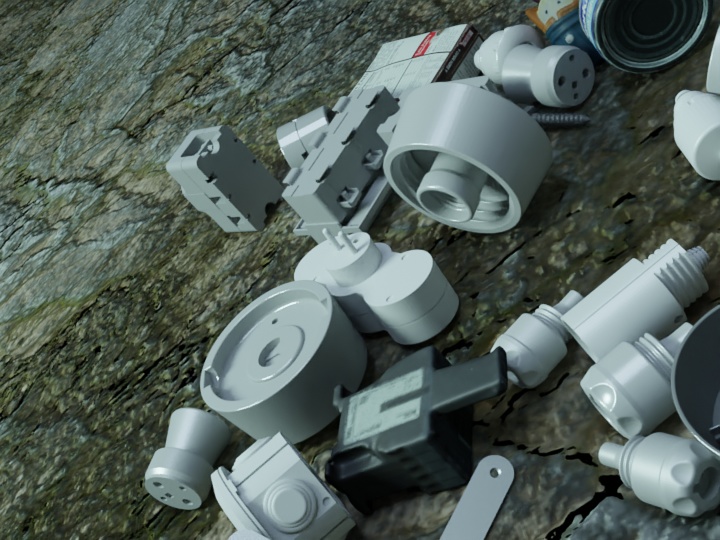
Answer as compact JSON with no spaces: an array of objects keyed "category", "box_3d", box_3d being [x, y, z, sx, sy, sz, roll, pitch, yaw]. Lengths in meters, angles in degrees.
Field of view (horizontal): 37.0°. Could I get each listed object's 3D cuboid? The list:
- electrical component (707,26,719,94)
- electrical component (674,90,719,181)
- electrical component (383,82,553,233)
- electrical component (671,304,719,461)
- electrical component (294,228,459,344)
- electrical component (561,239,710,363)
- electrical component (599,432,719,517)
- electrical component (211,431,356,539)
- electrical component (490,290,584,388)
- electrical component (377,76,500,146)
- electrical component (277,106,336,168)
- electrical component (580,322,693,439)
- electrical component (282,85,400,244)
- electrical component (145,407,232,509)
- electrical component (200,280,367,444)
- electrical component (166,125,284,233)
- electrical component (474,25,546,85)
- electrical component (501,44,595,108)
[{"category":"electrical component","box_3d":[0.250,-0.121,0.629,0.077,0.043,0.079,15,20,22]},{"category":"electrical component","box_3d":[0.208,-0.086,0.645,0.040,0.040,0.078,-32,32,15]},{"category":"electrical component","box_3d":[0.067,-0.067,0.718,0.108,0.108,0.060,-1,55,47]},{"category":"electrical component","box_3d":[0.194,0.055,0.462,0.099,0.064,0.099,-29,33,21]},{"category":"electrical component","box_3d":[0.000,0.000,0.732,0.052,0.073,0.138,-47,31,-20]},{"category":"electrical component","box_3d":[0.153,0.017,0.576,0.081,0.043,0.043,-40,31,3]},{"category":"electrical component","box_3d":[0.139,0.093,0.505,0.035,0.035,0.061,-53,30,-19]},{"category":"electrical component","box_3d":[-0.043,0.134,0.613,0.051,0.080,0.080,-40,31,-7]},{"category":"electrical component","box_3d":[0.105,0.037,0.613,0.061,0.035,0.035,-45,31,-11]},{"category":"electrical component","box_3d":[0.068,-0.104,0.807,0.089,0.055,0.050,1,51,49]},{"category":"electrical component","box_3d":[-0.038,-0.111,0.937,0.047,0.055,0.055,-28,33,16]},{"category":"electrical component","box_3d":[0.146,0.052,0.539,0.062,0.043,0.043,-40,31,0]},{"category":"electrical component","box_3d":[-0.005,-0.085,0.858,0.079,0.063,0.121,-1,50,48]},{"category":"electrical component","box_3d":[-0.117,0.129,0.734,0.045,0.045,0.055,-16,40,36]},{"category":"electrical component","box_3d":[-0.045,0.067,0.715,0.108,0.060,0.108,-28,33,21]},{"category":"electrical component","box_3d":[-0.121,-0.079,0.953,0.056,0.089,0.050,0,50,47]},{"category":"electrical component","box_3d":[0.114,-0.167,0.849,0.048,0.048,0.062,-49,25,-13]},{"category":"electrical component","box_3d":[0.138,-0.142,0.790,0.045,0.045,0.055,-50,32,-14]}]
